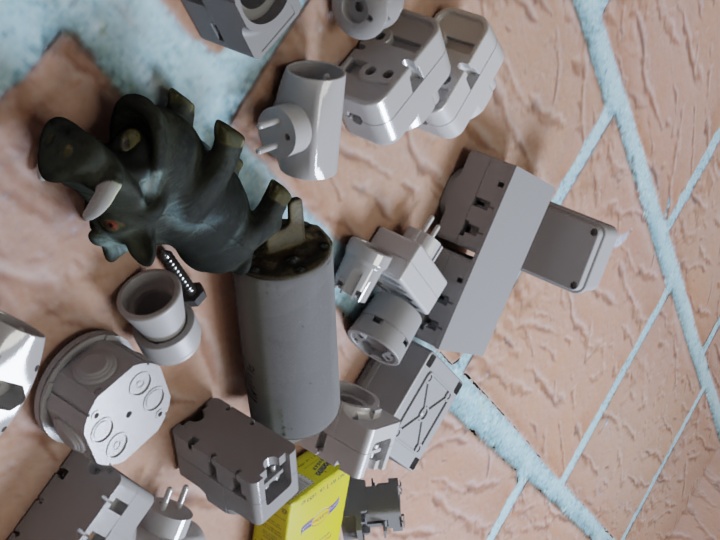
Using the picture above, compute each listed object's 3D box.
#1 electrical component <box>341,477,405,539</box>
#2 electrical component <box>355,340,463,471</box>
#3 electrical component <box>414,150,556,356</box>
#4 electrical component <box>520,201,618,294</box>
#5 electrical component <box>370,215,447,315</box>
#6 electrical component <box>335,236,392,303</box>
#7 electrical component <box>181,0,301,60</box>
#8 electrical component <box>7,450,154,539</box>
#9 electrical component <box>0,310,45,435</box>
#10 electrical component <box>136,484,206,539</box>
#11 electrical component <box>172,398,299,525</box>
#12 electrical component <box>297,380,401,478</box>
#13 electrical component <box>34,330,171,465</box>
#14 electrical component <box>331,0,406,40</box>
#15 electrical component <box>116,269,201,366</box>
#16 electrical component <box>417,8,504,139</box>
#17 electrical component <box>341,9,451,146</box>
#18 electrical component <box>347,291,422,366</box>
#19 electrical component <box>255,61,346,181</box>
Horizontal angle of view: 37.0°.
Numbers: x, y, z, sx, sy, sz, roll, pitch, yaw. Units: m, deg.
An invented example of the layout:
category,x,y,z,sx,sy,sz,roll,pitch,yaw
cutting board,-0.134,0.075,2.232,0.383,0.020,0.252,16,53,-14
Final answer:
category,x,y,z,sx,sy,sz,roll,pitch,yaw
electrical component,0.012,0.237,1.077,0.081,0.064,0.042,-94,179,-47
electrical component,0.041,0.130,1.062,0.108,0.056,0.108,-59,149,-9
electrical component,0.112,-0.015,1.060,0.105,0.060,0.186,15,100,-59
electrical component,0.205,-0.029,1.141,0.057,0.113,0.078,-2,114,-59
electrical component,0.050,-0.014,0.979,0.075,0.047,0.083,-58,149,-11
electrical component,0.000,0.000,0.922,0.040,0.040,0.046,14,106,-59
electrical component,-0.077,-0.179,0.654,0.050,0.056,0.089,-53,148,-18
electrical component,-0.193,0.178,0.746,0.089,0.050,0.055,-55,148,-15
electrical component,-0.229,0.058,0.609,0.077,0.043,0.079,-62,150,-3
electrical component,-0.153,0.202,0.831,0.077,0.043,0.079,9,104,-59
electrical component,-0.096,0.150,0.835,0.050,0.089,0.055,-38,140,-38
electrical component,-0.016,0.134,0.944,0.050,0.089,0.055,-5,116,-56
electrical component,-0.169,0.085,0.712,0.080,0.051,0.080,-36,139,-39
electrical component,0.012,-0.198,0.791,0.062,0.048,0.048,-36,140,-49
electrical component,-0.136,0.033,0.732,0.045,0.045,0.055,-48,146,-26
electrical component,0.077,-0.162,0.904,0.095,0.054,0.059,-60,149,-7
electrical component,0.025,-0.147,0.837,0.095,0.054,0.059,-53,148,-19
electrical component,0.024,0.052,0.983,0.047,0.055,0.055,-56,149,-21
electrical component,-0.046,-0.103,0.769,0.079,0.044,0.077,-27,133,-45
